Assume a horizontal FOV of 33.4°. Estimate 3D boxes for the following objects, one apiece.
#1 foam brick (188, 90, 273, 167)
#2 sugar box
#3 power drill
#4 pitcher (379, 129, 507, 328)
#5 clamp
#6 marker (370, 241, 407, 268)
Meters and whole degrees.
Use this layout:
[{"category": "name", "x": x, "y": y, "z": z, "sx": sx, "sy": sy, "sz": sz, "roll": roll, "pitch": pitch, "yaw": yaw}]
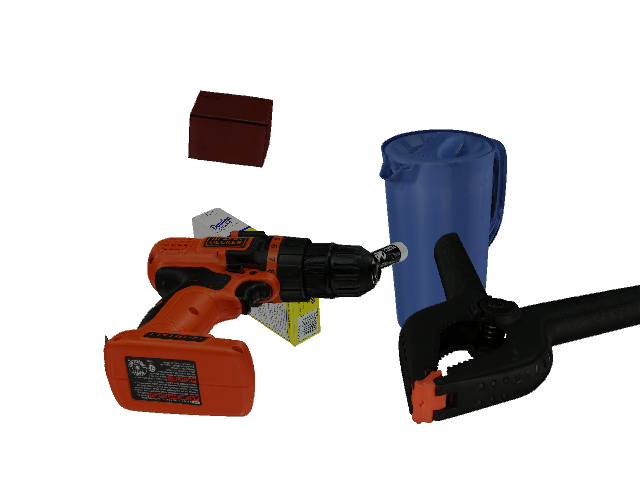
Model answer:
[{"category": "foam brick", "x": -0.089, "y": -0.112, "z": 1.066, "sx": 0.078, "sy": 0.051, "sz": 0.053, "roll": 8, "pitch": 35, "yaw": 2}, {"category": "sugar box", "x": -0.073, "y": 0.038, "z": 1.200, "sx": 0.048, "sy": 0.093, "sz": 0.176, "roll": -25, "pitch": 40, "yaw": -31}, {"category": "power drill", "x": -0.059, "y": 0.053, "z": 0.769, "sx": 0.184, "sy": 0.057, "sz": 0.187, "roll": -1, "pitch": 25, "yaw": 15}, {"category": "pitcher", "x": 0.152, "y": -0.009, "z": 1.295, "sx": 0.149, "sy": 0.243, "sz": 0.145, "roll": 0, "pitch": 23, "yaw": 8}, {"category": "clamp", "x": 0.104, "y": 0.052, "z": 0.685, "sx": 0.165, "sy": 0.036, "sz": 0.209, "roll": 19, "pitch": 31, "yaw": 34}, {"category": "marker", "x": 0.044, "y": 0.020, "z": 0.955, "sx": 0.020, "sy": 0.020, "sz": 0.120, "roll": 0, "pitch": 9, "yaw": 30}]
